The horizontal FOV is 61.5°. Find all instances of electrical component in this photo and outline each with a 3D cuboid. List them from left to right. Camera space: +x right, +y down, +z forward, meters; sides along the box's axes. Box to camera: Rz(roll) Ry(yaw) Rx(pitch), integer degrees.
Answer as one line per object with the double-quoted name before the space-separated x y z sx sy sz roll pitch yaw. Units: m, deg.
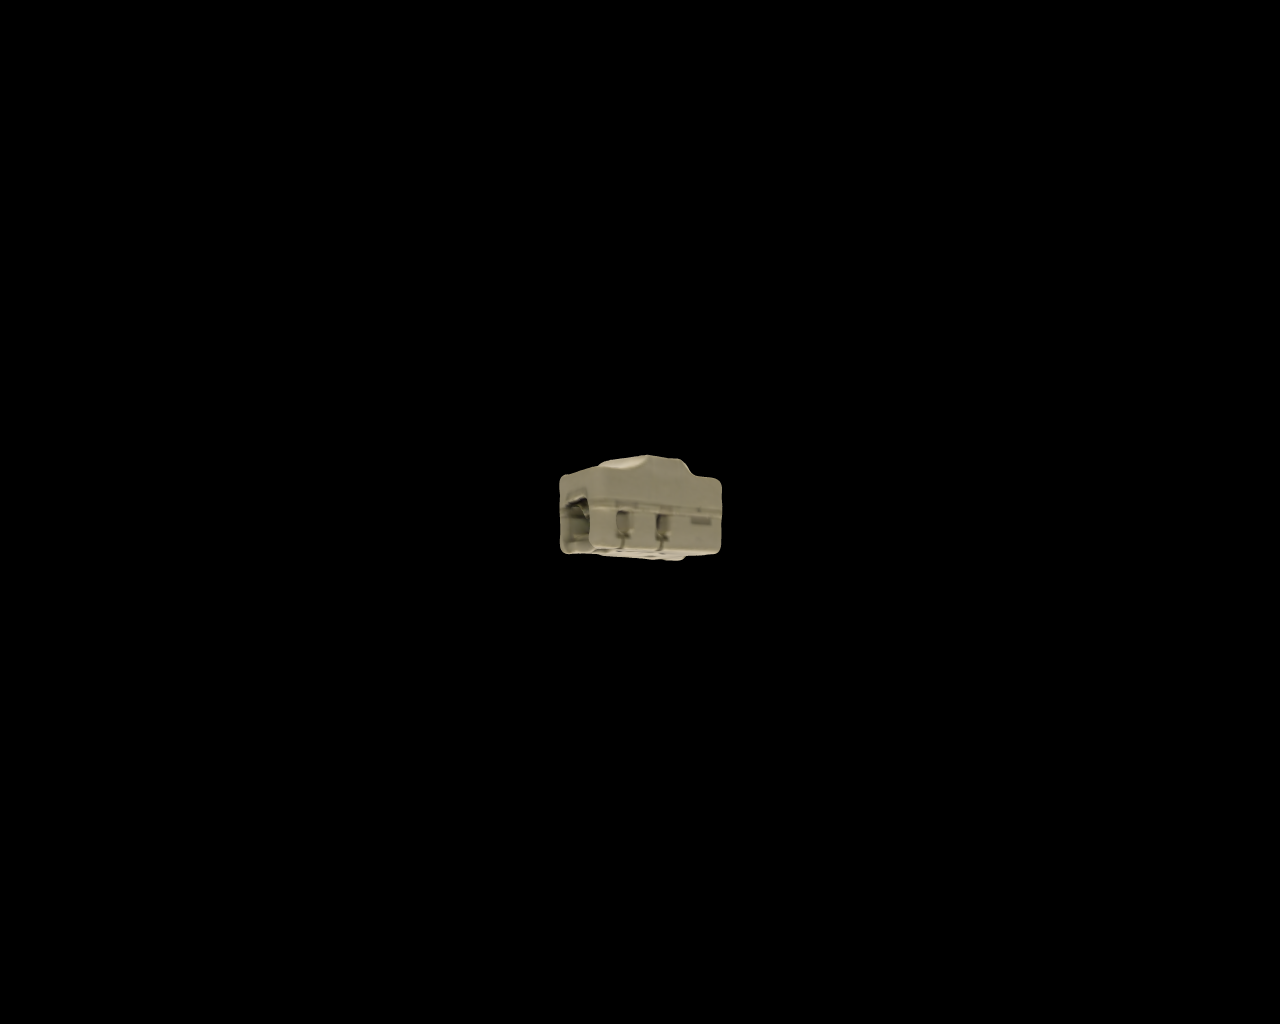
"electrical component" 0.001 -0.003 0.650 0.089 0.055 0.050 5 -10 -32
